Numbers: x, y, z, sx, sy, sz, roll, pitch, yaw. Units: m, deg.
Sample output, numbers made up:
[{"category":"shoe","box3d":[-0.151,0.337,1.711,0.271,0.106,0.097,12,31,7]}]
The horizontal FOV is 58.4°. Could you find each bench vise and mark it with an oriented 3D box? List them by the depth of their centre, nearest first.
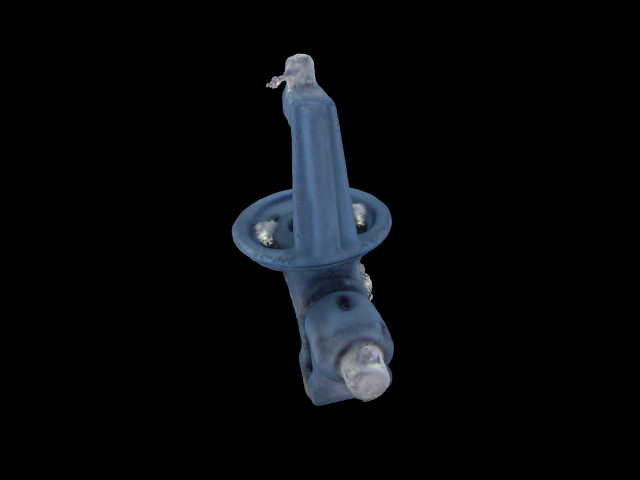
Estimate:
[{"category":"bench vise","box3d":[0.014,-0.003,0.405,0.122,0.220,0.206,-26,51,-22]}]
